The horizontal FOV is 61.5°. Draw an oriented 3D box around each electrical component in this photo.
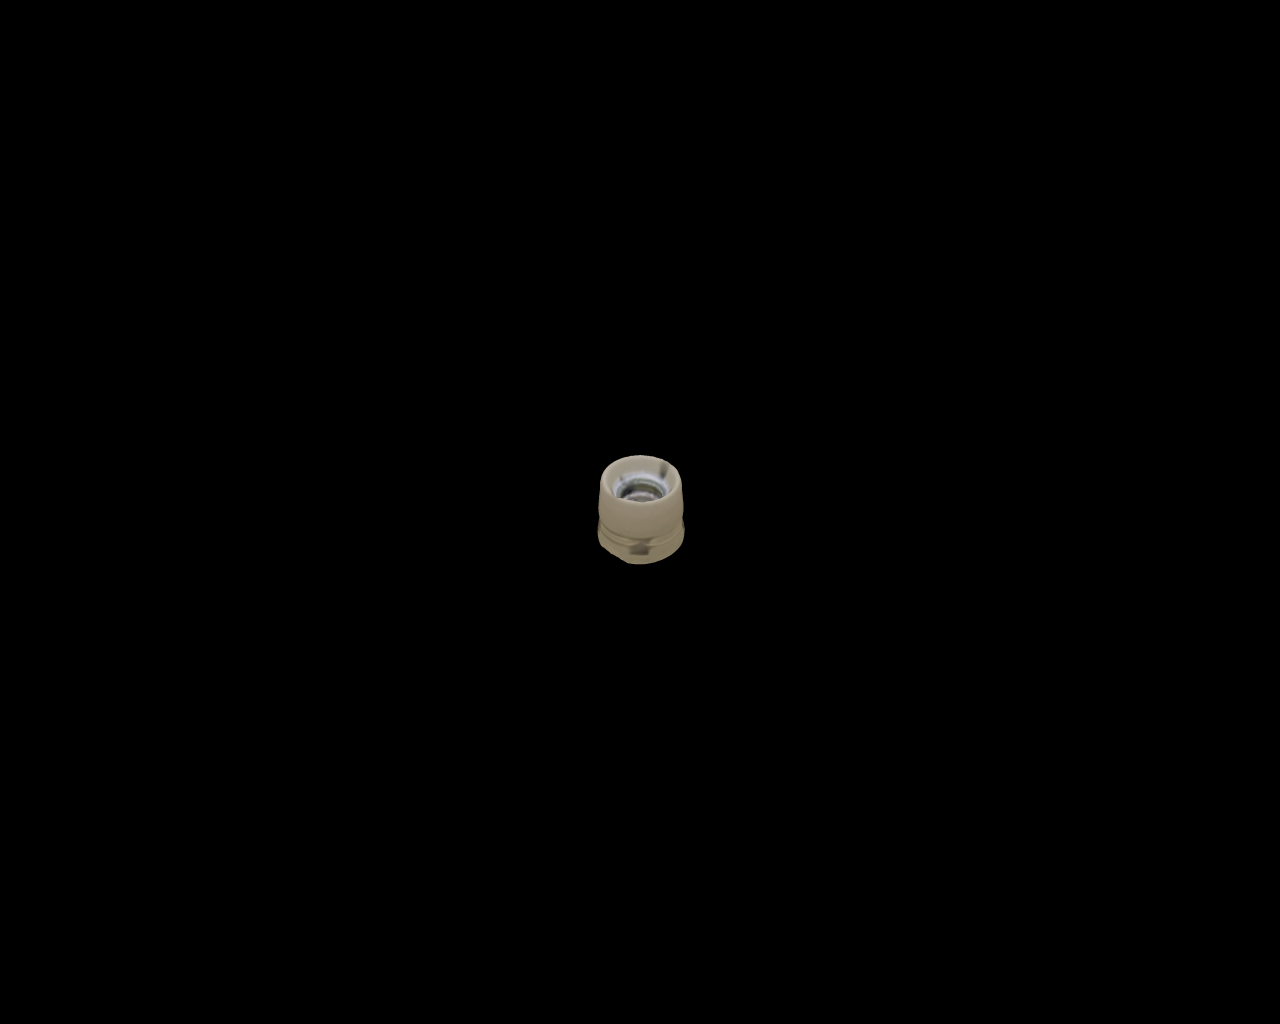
[{"bbox_3d":[0.001,-0.003,0.650,0.055,0.047,0.055,0,40,0],"label":"electrical component"}]
